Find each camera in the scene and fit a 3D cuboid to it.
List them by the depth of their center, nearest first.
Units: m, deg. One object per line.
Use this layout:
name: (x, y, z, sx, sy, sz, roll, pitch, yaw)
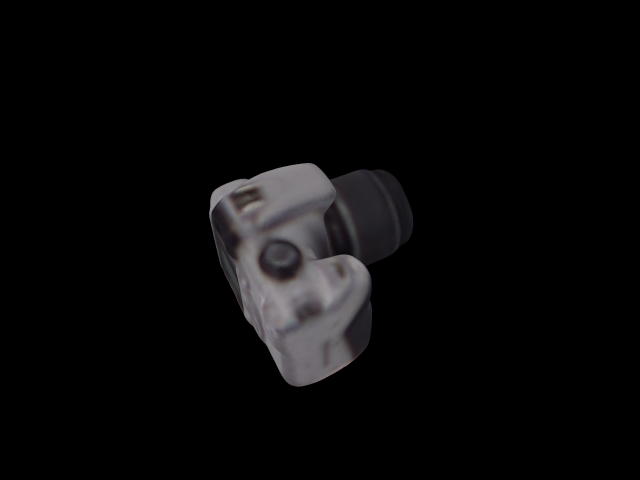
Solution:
camera: (0.004, 0.001, 0.400, 0.137, 0.101, 0.143, -22, 52, -18)
